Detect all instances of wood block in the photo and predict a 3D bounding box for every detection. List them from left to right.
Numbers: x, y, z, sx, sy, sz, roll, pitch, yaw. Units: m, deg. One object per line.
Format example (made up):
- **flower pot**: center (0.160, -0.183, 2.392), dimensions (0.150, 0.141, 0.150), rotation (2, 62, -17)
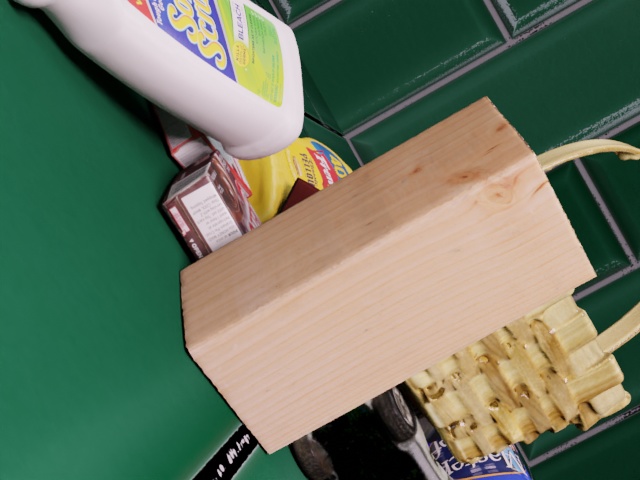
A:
- **wood block**: center (0.033, 0.019, 0.602), dimensions (0.090, 0.206, 0.090), rotation (56, 8, -28)

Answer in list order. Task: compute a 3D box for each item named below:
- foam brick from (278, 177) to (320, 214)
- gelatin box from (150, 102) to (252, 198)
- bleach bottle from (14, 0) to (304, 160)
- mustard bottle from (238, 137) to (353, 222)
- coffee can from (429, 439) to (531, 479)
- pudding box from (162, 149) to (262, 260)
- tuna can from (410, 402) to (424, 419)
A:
- **foam brick**: center (-0.006, 0.001, 0.837), dimensions (0.051, 0.078, 0.052), rotation (31, 4, 35)
- **gelatin box**: center (-0.091, -0.072, 0.807), dimensions (0.089, 0.030, 0.073), rotation (51, 11, -54)
- **bleach bottle**: center (-0.108, -0.133, 0.656), dimensions (0.250, 0.068, 0.102), rotation (22, 58, -53)
- **mustard bottle**: center (-0.013, -0.044, 0.930), dimensions (0.191, 0.058, 0.096), rotation (15, 55, -58)
- **coffee can**: center (0.135, 0.216, 0.962), dimensions (0.102, 0.103, 0.140), rotation (55, 9, -37)
- **pudding box**: center (-0.063, -0.007, 0.708), dimensions (0.090, 0.039, 0.113), rotation (59, 7, -12)
- **tuna can**: center (0.053, 0.106, 0.850), dimensions (0.086, 0.086, 0.033), rotation (55, 52, -39)
